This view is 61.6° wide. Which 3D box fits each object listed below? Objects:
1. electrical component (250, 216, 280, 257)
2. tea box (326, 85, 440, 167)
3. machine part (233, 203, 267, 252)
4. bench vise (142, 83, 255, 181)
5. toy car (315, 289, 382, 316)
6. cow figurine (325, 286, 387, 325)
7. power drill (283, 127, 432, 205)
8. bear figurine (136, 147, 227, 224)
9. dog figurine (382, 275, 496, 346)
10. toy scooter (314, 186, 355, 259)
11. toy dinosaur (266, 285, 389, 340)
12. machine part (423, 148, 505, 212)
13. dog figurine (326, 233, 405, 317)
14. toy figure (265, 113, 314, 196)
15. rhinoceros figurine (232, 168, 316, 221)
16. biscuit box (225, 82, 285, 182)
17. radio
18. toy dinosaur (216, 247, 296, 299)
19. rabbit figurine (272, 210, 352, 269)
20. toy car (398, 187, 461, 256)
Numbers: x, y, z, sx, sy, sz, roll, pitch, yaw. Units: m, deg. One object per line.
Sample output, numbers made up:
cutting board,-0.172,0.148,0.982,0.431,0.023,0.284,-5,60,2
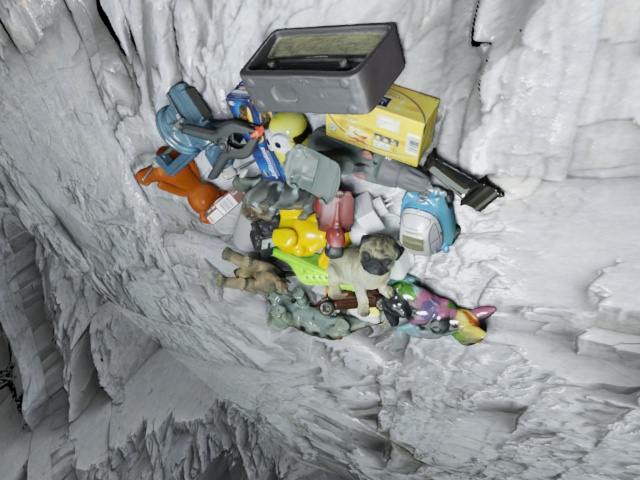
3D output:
electrical component,-0.126,-0.005,1.279,0.119,0.075,0.048,102,150,-66
tea box,0.096,-0.196,0.865,0.170,0.068,0.098,25,148,16
machine part,-0.170,-0.036,1.339,0.079,0.079,0.243,33,149,1
bench vise,-0.274,-0.199,1.139,0.241,0.129,0.223,-30,106,37
toy car,0.087,0.142,1.294,0.202,0.089,0.053,-5,104,17
cow figurine,0.095,0.166,1.397,0.168,0.068,0.098,19,153,25
power drill,0.054,-0.122,0.899,0.232,0.207,0.085,30,125,24
bear figurine,-0.326,-0.133,1.315,0.132,0.120,0.195,0,142,49
dog figurine,0.267,0.159,1.186,0.219,0.108,0.191,-2,133,38
toy scooter,0.029,-0.064,1.052,0.075,0.184,0.135,0,127,-4
toy dinosaur,-0.004,0.225,1.531,0.405,0.131,0.192,19,159,16
machine part,0.235,-0.099,0.906,0.139,0.039,0.084,35,155,-6
dog figurine,0.079,0.033,1.060,0.173,0.121,0.190,29,143,24
toy figure,-0.044,-0.168,1.030,0.082,0.089,0.180,0,146,28
rhinoceros figurine,-0.098,-0.103,1.144,0.190,0.112,0.073,8,160,15
biscuit box,-0.109,-0.208,1.051,0.063,0.059,0.202,12,144,32
radio,-0.002,-0.256,0.809,0.230,0.131,0.073,11,145,34
toy dinosaur,-0.170,0.097,1.425,0.198,0.105,0.472,20,176,-28
rabbit figurine,-0.002,-0.004,1.200,0.173,0.122,0.162,-2,141,19
toy car,0.193,-0.024,0.991,0.109,0.103,0.161,16,148,25
